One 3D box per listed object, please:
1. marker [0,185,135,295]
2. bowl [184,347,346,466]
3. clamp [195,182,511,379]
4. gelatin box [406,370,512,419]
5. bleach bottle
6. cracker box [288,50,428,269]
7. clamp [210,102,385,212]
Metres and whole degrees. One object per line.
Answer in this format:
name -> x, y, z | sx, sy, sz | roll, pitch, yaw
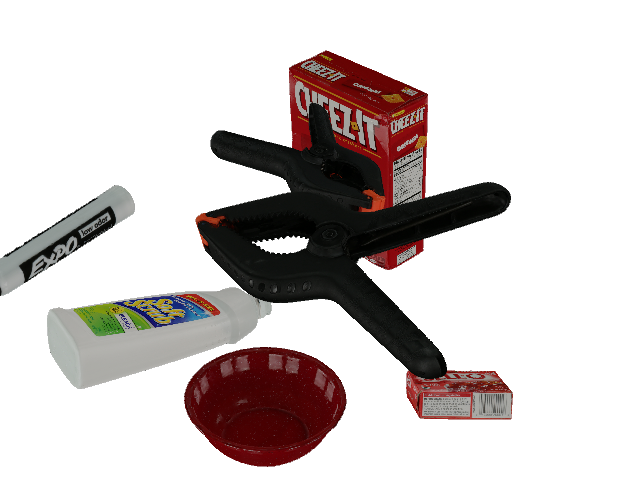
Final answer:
marker -> -0.147, 0.006, 0.560 | 0.020, 0.020, 0.120 | 0, 29, 45
bowl -> -0.055, 0.176, 1.075 | 0.162, 0.055, 0.162 | 1, 31, -1
clamp -> 0.018, 0.003, 0.716 | 0.210, 0.036, 0.164 | 15, 49, 26
gelatin box -> 0.129, 0.144, 1.004 | 0.089, 0.030, 0.073 | 1, 8, -3
bleach bottle -> -0.175, 0.096, 1.221 | 0.250, 0.068, 0.103 | -13, 32, -30
cracker box -> 0.041, -0.091, 1.244 | 0.072, 0.214, 0.164 | -30, 44, -33
clamp -> -0.014, -0.063, 0.907 | 0.120, 0.039, 0.172 | -20, 40, -21
